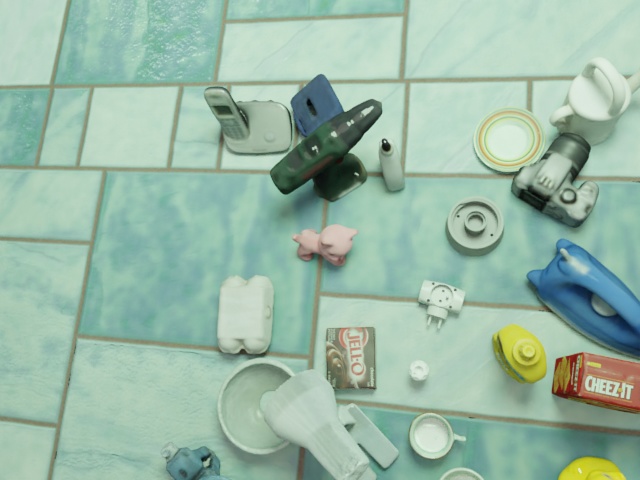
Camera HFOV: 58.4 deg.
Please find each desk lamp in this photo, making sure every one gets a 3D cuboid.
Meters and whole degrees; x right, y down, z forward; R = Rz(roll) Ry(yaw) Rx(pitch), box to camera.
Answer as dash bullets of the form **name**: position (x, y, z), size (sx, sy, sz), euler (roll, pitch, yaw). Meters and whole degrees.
- **desk lamp**: position (0.022, 0.318, 0.943), size (0.203, 0.214, 0.118), euler (43, 89, 18)

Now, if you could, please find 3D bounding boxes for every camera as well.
- **camera**: position (0.434, -0.116, 1.015), size (0.143, 0.101, 0.137), euler (34, 86, 17)

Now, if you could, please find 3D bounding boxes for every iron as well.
- **iron**: position (0.474, 0.104, 0.934), size (0.258, 0.141, 0.119), euler (42, 89, 18)

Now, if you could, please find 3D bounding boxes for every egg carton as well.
- **egg carton**: position (-0.141, 0.142, 1.094), size (0.107, 0.069, 0.150), euler (-2, 77, 12)

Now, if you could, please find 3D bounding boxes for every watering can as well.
- **watering can**: position (0.483, -0.250, 0.986), size (0.173, 0.194, 0.100), euler (-45, 72, -1)

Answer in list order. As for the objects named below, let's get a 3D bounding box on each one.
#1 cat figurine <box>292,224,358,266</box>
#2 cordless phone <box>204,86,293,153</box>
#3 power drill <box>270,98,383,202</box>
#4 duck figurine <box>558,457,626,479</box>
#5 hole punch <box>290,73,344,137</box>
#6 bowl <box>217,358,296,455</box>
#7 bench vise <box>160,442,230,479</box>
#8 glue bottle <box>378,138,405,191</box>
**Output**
- **cat figurine**: position (0.010, 0.004, 1.069), size (0.127, 0.118, 0.067), euler (7, 79, 14)
- **cordless phone**: position (-0.139, -0.243, 1.122), size (0.147, 0.185, 0.094), euler (-2, 77, 12)
- **power drill**: position (0.025, -0.151, 1.054), size (0.229, 0.209, 0.075), euler (-33, 72, 3)
- **duck figurine**: position (0.433, 0.389, 0.905), size (0.104, 0.086, 0.077), euler (-22, 74, 7)
- **hole punch**: position (-0.005, -0.259, 1.147), size (0.101, 0.091, 0.108), euler (-27, 73, 5)
- **bowl**: position (-0.097, 0.301, 1.045), size (0.167, 0.075, 0.167), euler (-3, 77, 12)
- **bench vise**: position (-0.213, 0.441, 0.961), size (0.207, 0.220, 0.121), euler (25, 83, 17)
- **glue bottle**: position (0.128, -0.150, 1.050), size (0.037, 0.173, 0.078), euler (-13, 75, 9)
